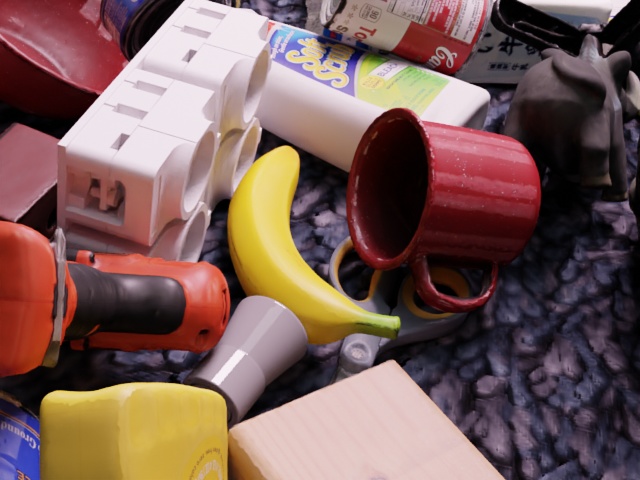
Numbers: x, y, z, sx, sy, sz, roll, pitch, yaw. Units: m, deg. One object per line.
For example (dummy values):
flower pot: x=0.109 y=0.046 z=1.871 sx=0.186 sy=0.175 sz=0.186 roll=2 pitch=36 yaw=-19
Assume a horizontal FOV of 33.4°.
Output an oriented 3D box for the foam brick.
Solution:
foam brick: x=-0.173 y=-0.020 z=0.606 sx=0.051 sy=0.053 sz=0.078 roll=20 pitch=41 yaw=10

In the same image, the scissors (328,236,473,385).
scissors: x=0.039 y=0.064 z=0.585 sx=0.096 sy=0.016 sz=0.201 roll=9 pitch=39 yaw=-3

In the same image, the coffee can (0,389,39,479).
coffee can: x=-0.149 y=0.134 z=0.385 sx=0.102 sy=0.103 sz=0.140 roll=1 pitch=40 yaw=-13

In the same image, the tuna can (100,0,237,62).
tuna can: x=-0.098 y=-0.151 z=0.698 sx=0.086 sy=0.086 sz=0.034 roll=-20 pitch=64 yaw=-33

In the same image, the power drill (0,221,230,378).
power drill: x=-0.147 y=0.024 z=0.473 sx=0.184 sy=0.057 sz=0.187 roll=1 pitch=-2 yaw=10

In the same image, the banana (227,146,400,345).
banana: x=-0.020 y=0.003 z=0.624 sx=0.069 sy=0.037 sz=0.198 roll=-1 pitch=35 yaw=-21

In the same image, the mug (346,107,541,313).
mug: x=0.074 y=-0.014 z=0.615 sx=0.081 sy=0.093 sz=0.117 roll=6 pitch=64 yaw=-27

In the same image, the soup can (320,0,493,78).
soup can: x=0.059 y=-0.162 z=0.741 sx=0.102 sy=0.069 sz=0.068 roll=18 pitch=37 yaw=-15

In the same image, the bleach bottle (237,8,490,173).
bleach bottle: x=-0.015 y=-0.106 z=0.743 sx=0.251 sy=0.068 sz=0.102 roll=24 pitch=40 yaw=18

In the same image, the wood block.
wood block: x=0.050 y=0.157 z=0.418 sx=0.090 sy=0.090 sz=0.206 roll=-18 pitch=48 yaw=-30

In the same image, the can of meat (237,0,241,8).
can of meat: x=-0.085 y=-0.209 z=0.829 sx=0.057 sy=0.084 sz=0.102 roll=8 pitch=39 yaw=-4

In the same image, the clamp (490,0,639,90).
clamp: x=0.190 y=-0.141 z=0.779 sx=0.120 sy=0.171 sz=0.039 roll=7 pitch=74 yaw=16

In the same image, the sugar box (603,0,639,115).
sugar box: x=0.273 y=-0.156 z=0.886 sx=0.093 sy=0.048 sz=0.176 roll=-5 pitch=38 yaw=-20

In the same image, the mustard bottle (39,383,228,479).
mustard bottle: x=-0.059 y=0.149 z=0.373 sx=0.058 sy=0.096 sz=0.191 roll=-7 pitch=77 yaw=12

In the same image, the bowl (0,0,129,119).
bowl: x=-0.187 y=-0.131 z=0.705 sx=0.162 sy=0.055 sz=0.162 roll=33 pitch=26 yaw=-19
